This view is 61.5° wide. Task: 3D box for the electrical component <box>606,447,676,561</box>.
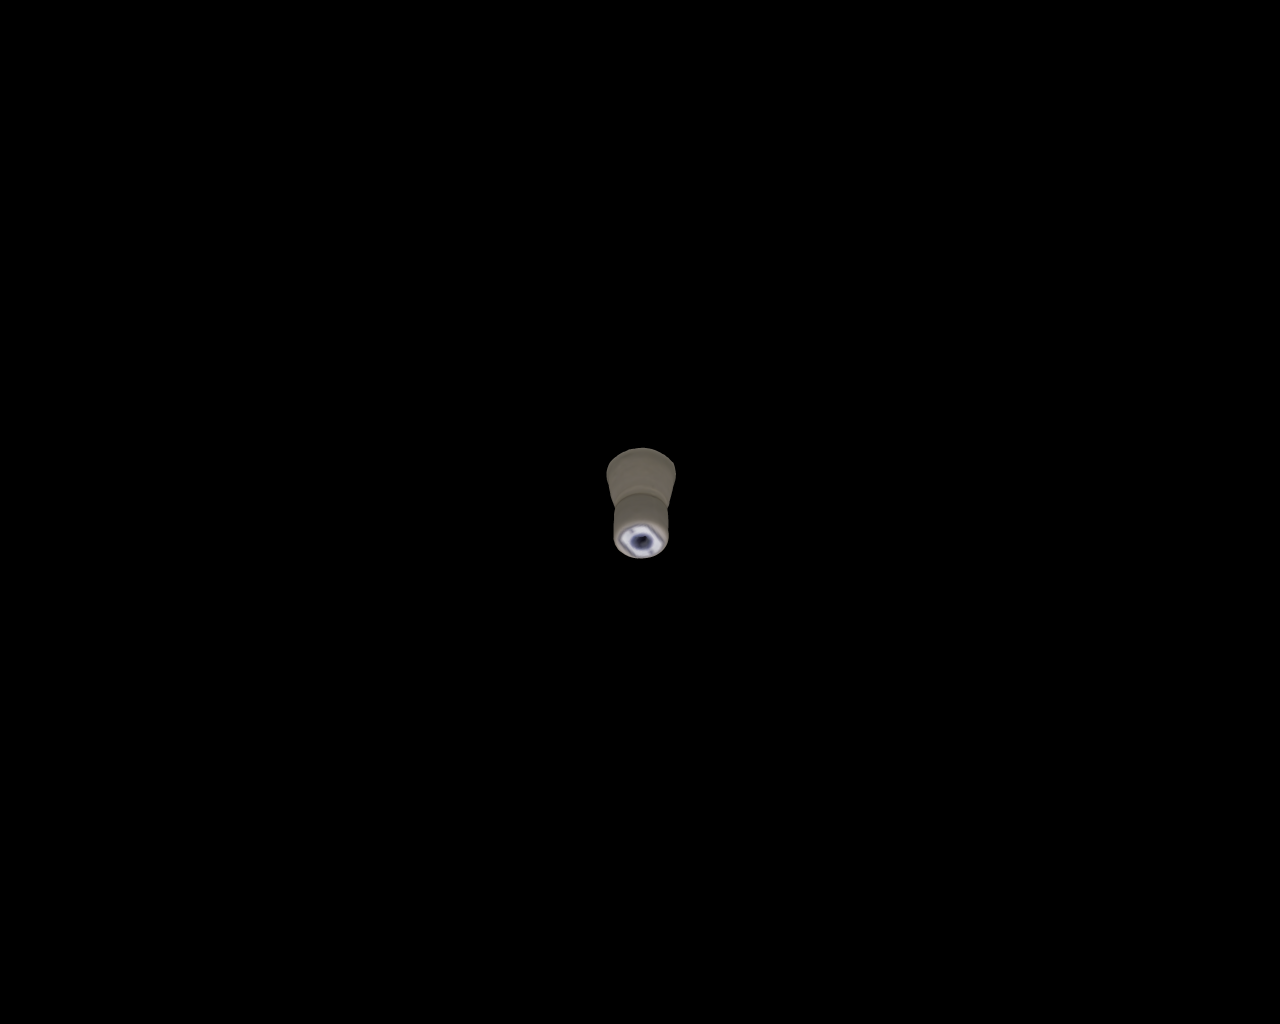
[{"bbox_3d":[0.001,-0.003,0.650,0.044,0.044,0.065,0,43,0],"label":"electrical component"}]
